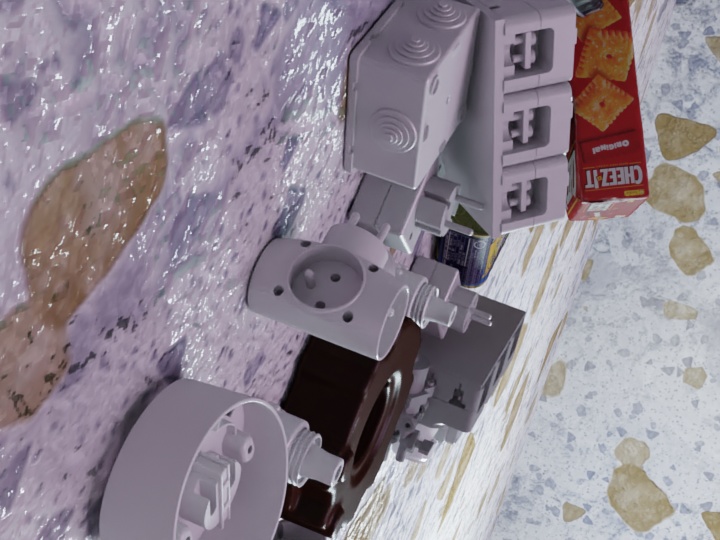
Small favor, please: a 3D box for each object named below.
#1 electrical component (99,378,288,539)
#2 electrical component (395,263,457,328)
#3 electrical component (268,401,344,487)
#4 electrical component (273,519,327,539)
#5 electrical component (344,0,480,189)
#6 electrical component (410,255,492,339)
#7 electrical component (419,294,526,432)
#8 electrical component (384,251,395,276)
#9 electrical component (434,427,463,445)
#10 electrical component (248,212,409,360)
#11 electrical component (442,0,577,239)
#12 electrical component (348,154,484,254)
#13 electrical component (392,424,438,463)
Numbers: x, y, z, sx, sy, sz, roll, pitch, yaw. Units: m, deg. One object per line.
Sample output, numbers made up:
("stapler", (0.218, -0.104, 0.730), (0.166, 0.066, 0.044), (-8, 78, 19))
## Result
("electrical component", (-0.076, 0.103, 0.513), (0.099, 0.064, 0.099), (20, 90, -75))
("electrical component", (0.043, 0.025, 0.833), (0.048, 0.062, 0.048), (20, 90, -75))
("electrical component", (-0.041, 0.110, 0.649), (0.048, 0.062, 0.048), (20, 90, -75))
("electrical component", (-0.049, 0.212, 0.771), (0.055, 0.055, 0.047), (-49, 151, -52))
("electrical component", (0.032, -0.109, 0.646), (0.099, 0.048, 0.099), (94, 22, -47))
("electrical component", (0.079, 0.031, 0.934), (0.065, 0.077, 0.047), (69, 43, -68))
("electrical component", (0.088, 0.081, 1.008), (0.150, 0.089, 0.061), (-46, 152, -56))
("electrical component", (0.000, 0.000, 0.703), (0.061, 0.035, 0.035), (-10, 119, -70))
("electrical component", (0.097, 0.122, 1.156), (0.078, 0.057, 0.113), (-39, 146, -62))
("electrical component", (-0.009, 0.001, 0.589), (0.044, 0.077, 0.079), (85, 29, -57))
("electrical component", (0.097, -0.111, 0.709), (0.089, 0.062, 0.150), (-124, -155, -53))
("electrical component", (0.043, -0.045, 0.710), (0.047, 0.077, 0.065), (54, 57, -72))
("electrical component", (0.060, 0.165, 1.107), (0.045, 0.045, 0.055), (-11, 121, -73))
